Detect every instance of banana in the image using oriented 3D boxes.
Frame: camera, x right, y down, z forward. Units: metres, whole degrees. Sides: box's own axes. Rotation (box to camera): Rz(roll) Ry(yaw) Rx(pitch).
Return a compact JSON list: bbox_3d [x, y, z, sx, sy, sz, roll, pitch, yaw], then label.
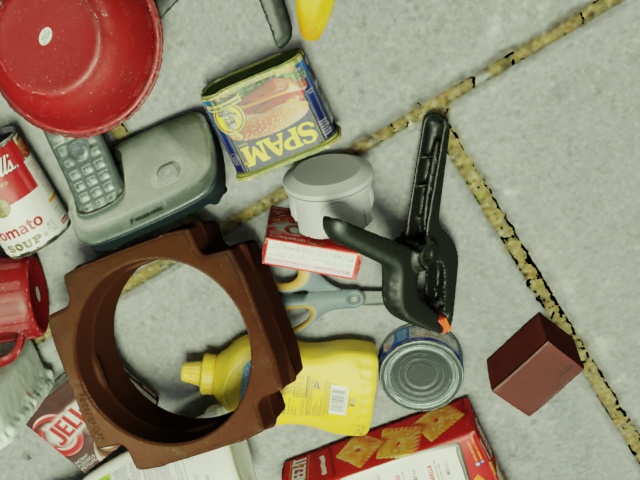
[{"bbox_3d":[0.032,-0.252,0.873,0.069,0.037,0.198,39,111,-16],"label":"banana"}]

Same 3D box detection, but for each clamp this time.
[{"bbox_3d":[0.089,0.000,0.973,0.164,0.036,0.210,-49,135,-23],"label":"clamp"},{"bbox_3d":[-0.078,-0.245,0.879,0.120,0.039,0.171,2,114,-6],"label":"clamp"}]

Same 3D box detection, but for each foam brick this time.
[{"bbox_3d":[0.210,0.123,1.048,0.053,0.051,0.078,37,112,-18],"label":"foam brick"}]

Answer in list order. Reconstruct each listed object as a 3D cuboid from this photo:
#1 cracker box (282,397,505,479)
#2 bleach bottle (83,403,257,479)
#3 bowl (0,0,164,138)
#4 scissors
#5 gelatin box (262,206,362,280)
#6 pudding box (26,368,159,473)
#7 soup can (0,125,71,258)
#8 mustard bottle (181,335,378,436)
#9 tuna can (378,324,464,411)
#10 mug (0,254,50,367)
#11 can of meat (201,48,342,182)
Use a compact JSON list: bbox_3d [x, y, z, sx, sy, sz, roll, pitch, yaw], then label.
[{"bbox_3d":[0.088,0.276,1.116,0.214,0.072,0.164,-22,113,13],"label":"cracker box"},{"bbox_3d":[-0.193,0.258,1.094,0.251,0.102,0.068,-23,156,11],"label":"bleach bottle"},{"bbox_3d":[-0.214,-0.165,0.882,0.162,0.055,0.162,1,97,11],"label":"bowl"},{"bbox_3d":[0.021,0.039,1.028,0.201,0.016,0.096,-15,102,-3],"label":"scissors"},{"bbox_3d":[-0.006,0.001,0.980,0.089,0.073,0.030,9,115,-3],"label":"gelatin box"},{"bbox_3d":[-0.234,0.173,1.089,0.114,0.039,0.090,-39,109,18],"label":"pudding box"},{"bbox_3d":[-0.280,-0.043,0.967,0.068,0.068,0.102,-21,115,11],"label":"soup can"},{"bbox_3d":[-0.042,0.140,1.057,0.191,0.058,0.096,5,115,-2],"label":"mustard bottle"},{"bbox_3d":[0.100,0.127,1.061,0.086,0.033,0.086,2,116,3],"label":"tuna can"},{"bbox_3d":[-0.303,0.067,0.999,0.081,0.117,0.093,-8,145,-1],"label":"mug"},{"bbox_3d":[-0.043,-0.111,0.935,0.102,0.057,0.084,-21,111,11],"label":"can of meat"}]
